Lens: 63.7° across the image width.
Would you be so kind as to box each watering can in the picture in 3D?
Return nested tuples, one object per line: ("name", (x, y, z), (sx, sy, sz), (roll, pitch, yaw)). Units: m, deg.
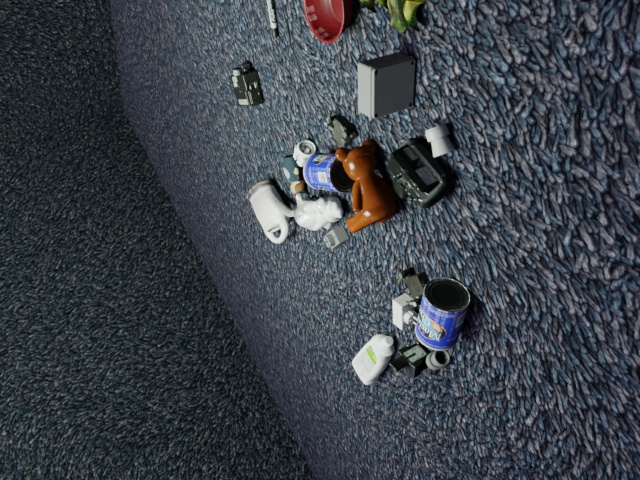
("watering can", (-0.162, -0.113, 1.808), (0.226, 0.105, 0.342), (63, 156, 10))

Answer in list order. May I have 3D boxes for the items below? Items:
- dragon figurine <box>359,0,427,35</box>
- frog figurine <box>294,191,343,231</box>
("dragon figurine", (0.151, -0.516, 0.903), (0.416, 0.123, 0.237), (51, 133, 26))
("frog figurine", (0.005, -0.076, 1.509), (0.161, 0.123, 0.135), (27, 168, 42))
